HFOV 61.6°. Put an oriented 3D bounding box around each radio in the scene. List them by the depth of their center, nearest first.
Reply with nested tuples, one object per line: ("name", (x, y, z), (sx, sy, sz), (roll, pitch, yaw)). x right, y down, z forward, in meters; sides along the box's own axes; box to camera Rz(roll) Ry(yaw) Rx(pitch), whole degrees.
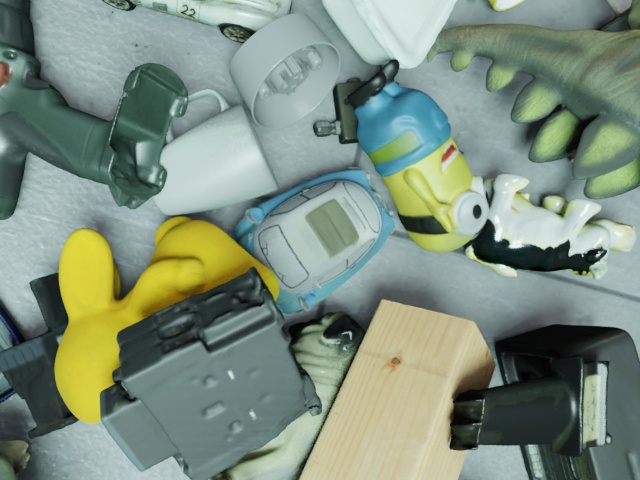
("radio", (0.246, 0.195, 0.501), (0.073, 0.131, 0.229), (-13, 89, -10))

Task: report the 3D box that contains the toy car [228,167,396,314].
("toy car", (-0.001, -0.001, 0.485), (0.162, 0.103, 0.109), (-31, 93, -8))

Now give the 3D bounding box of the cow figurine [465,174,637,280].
("cow figurine", (0.234, 0.001, 0.543), (0.167, 0.068, 0.098), (19, 89, -5))

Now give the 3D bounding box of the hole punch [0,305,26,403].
("hole punch", (-0.313, 0.104, 0.441), (0.116, 0.092, 0.142), (-32, 96, 18))

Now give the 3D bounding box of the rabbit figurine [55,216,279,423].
("rabbit figurine", (-0.139, 0.059, 0.432), (0.162, 0.122, 0.173), (44, 64, 2))

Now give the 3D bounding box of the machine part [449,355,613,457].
("machine part", (0.162, 0.129, 0.404), (0.139, 0.039, 0.084), (-3, 97, -18))

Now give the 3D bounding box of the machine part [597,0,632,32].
("machine part", (0.373, -0.174, 0.574), (0.079, 0.079, 0.243), (-36, 94, -10))

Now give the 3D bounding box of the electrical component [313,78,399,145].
("electrical component", (0.037, -0.130, 0.539), (0.094, 0.021, 0.063), (-9, 88, -10))

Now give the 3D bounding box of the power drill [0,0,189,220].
("power drill", (-0.219, -0.120, 0.439), (0.207, 0.086, 0.232), (14, 89, 10))

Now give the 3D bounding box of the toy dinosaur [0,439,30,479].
("toy dinosaur", (-0.212, 0.246, 0.351), (0.131, 0.192, 0.404), (-41, 130, -18))

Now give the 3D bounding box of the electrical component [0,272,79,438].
("electrical component", (-0.222, 0.092, 0.448), (0.048, 0.075, 0.119), (-23, 94, 13))

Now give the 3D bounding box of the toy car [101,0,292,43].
("toy car", (-0.125, -0.243, 0.499), (0.202, 0.056, 0.073), (13, 85, -10))

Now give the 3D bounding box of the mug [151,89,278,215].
("mug", (-0.106, -0.074, 0.482), (0.107, 0.081, 0.109), (-25, 97, -1))

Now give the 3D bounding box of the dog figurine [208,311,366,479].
("dog figurine", (-0.012, 0.176, 0.483), (0.190, 0.121, 0.172), (-34, 127, -27))

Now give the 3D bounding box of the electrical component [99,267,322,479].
("electrical component", (-0.078, 0.100, 0.374), (0.134, 0.058, 0.114), (-28, 120, -10))

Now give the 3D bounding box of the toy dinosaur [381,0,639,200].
("toy dinosaur", (0.290, -0.131, 0.475), (0.472, 0.105, 0.198), (28, 97, 20))

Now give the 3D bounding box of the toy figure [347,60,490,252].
("toy figure", (0.091, -0.072, 0.503), (0.082, 0.089, 0.180), (-40, 100, -19))
